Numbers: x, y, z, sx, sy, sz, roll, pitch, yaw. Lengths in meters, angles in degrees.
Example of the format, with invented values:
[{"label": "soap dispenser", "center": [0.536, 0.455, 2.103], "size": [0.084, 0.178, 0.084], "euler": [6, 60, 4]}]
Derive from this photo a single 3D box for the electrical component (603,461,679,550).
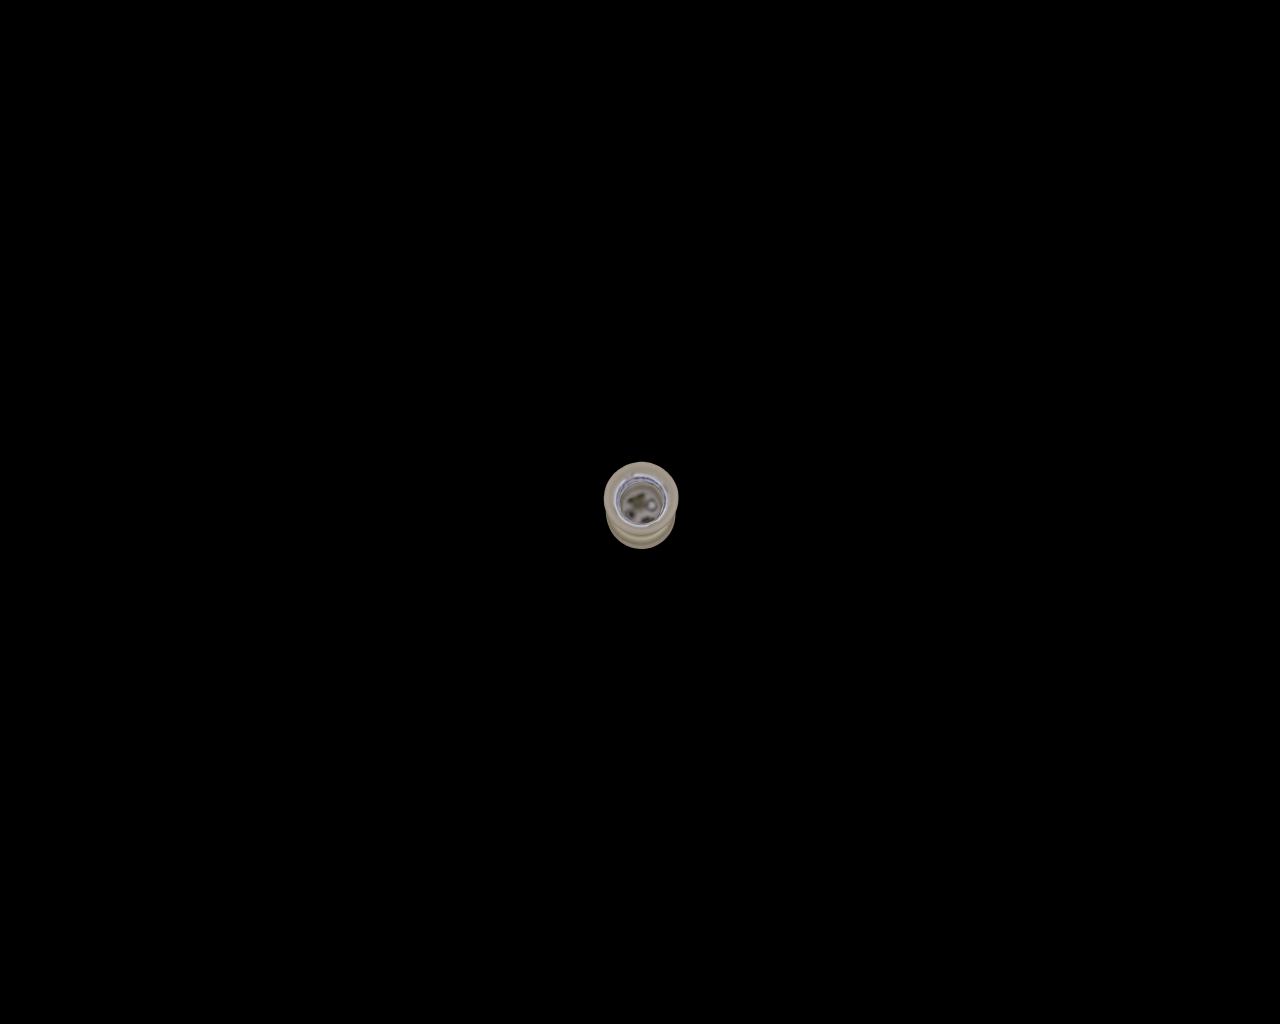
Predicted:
[{"label": "electrical component", "center": [0.001, -0.003, 0.650], "size": [0.045, 0.045, 0.055], "euler": [0, -13, 0]}]
